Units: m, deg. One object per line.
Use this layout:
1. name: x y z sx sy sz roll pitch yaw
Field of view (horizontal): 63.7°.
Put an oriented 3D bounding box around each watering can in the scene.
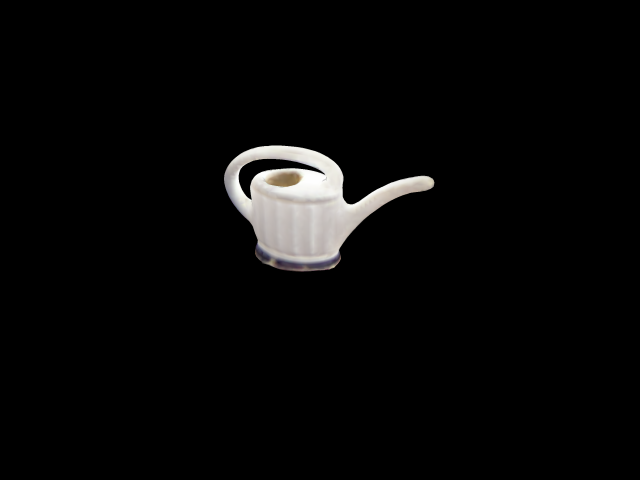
1. watering can: 0.003 -0.043 0.850 0.348 0.219 0.106 11 36 15
